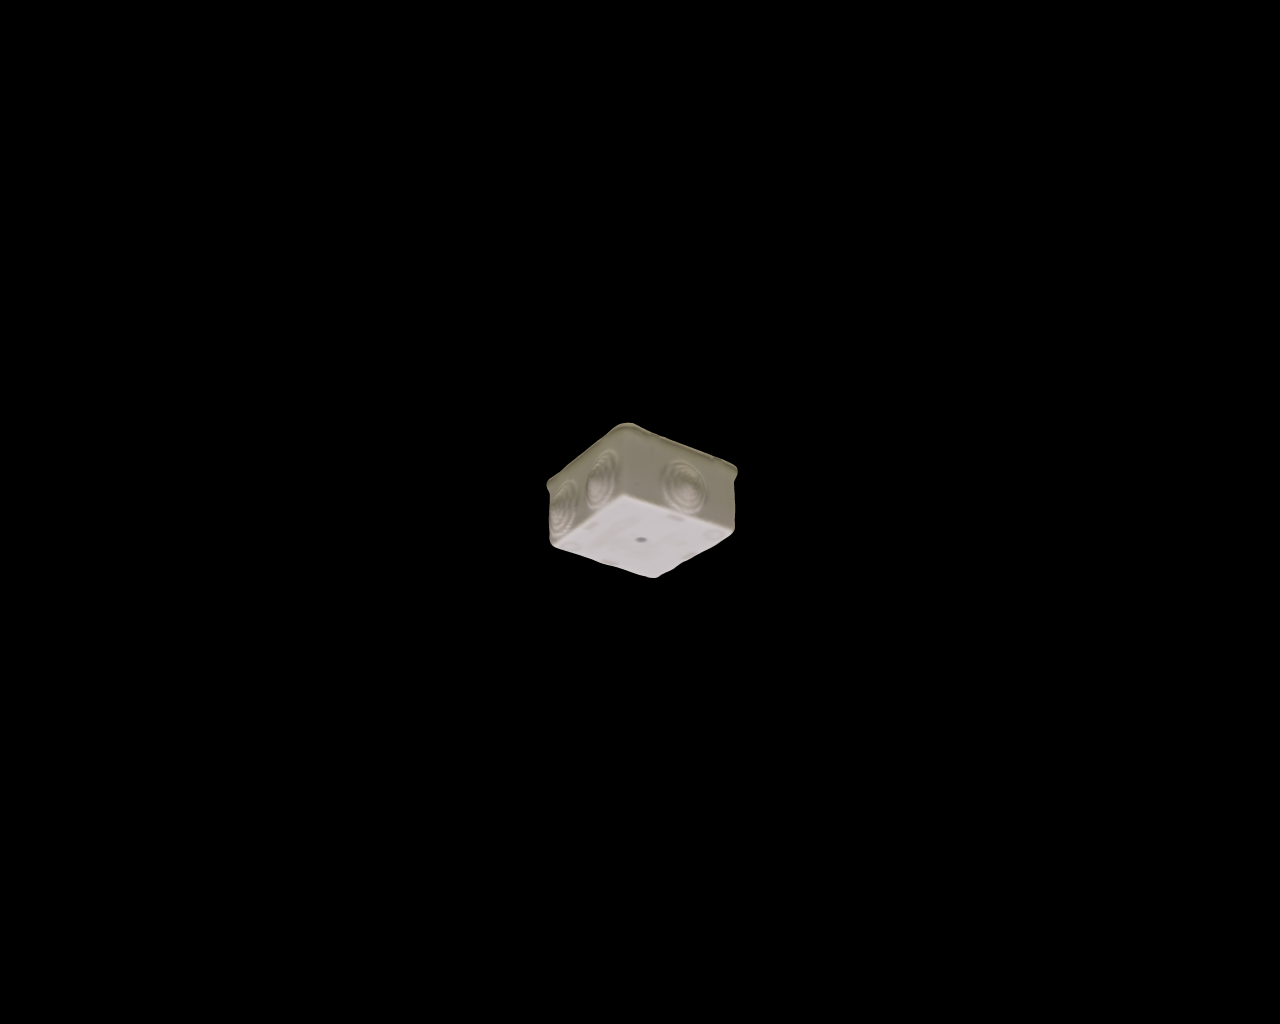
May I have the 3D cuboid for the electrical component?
[{"bbox_3d":[0.001,-0.003,0.650,0.100,0.048,0.099,19,-34,-31],"label":"electrical component"}]
